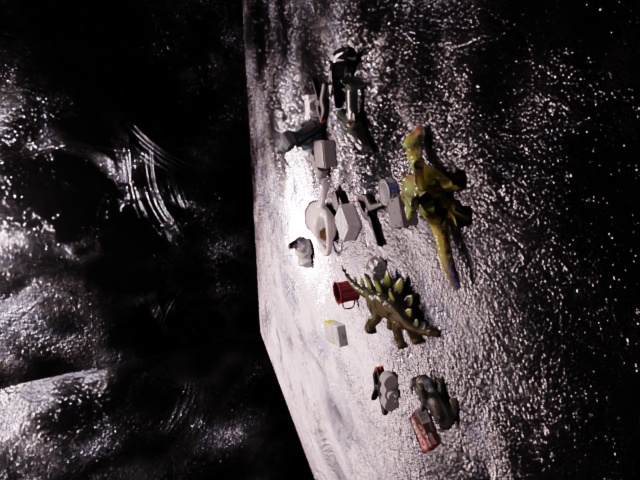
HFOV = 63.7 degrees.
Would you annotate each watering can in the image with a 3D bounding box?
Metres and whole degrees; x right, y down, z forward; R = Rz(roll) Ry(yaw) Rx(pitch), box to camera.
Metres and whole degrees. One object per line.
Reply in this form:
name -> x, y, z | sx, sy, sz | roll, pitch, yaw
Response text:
watering can -> 0.006, -0.107, 2.119 | 0.227, 0.104, 0.342 | -132, 36, -62

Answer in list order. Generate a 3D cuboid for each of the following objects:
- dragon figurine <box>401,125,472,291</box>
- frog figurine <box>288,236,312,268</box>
dragon figurine -> 0.270, -0.089, 1.302 | 0.243, 0.122, 0.409 | -166, 69, -81
frog figurine -> -0.077, 0.064, 2.539 | 0.158, 0.124, 0.137 | 47, 159, -14
